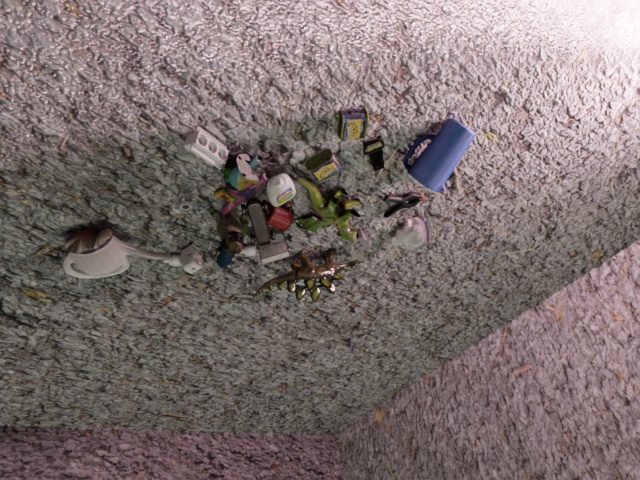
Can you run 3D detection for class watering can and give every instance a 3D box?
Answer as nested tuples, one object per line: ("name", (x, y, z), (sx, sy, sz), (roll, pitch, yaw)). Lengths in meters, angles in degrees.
("watering can", (-0.701, 0.040, 1.736), (0.348, 0.106, 0.219), (-14, 142, -5))

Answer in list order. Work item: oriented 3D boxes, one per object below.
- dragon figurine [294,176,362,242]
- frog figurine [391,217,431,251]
("dragon figurine", (0.006, -0.096, 1.900), (0.406, 0.125, 0.239), (27, 132, -33))
("frog figurine", (0.372, -0.020, 2.135), (0.159, 0.124, 0.135), (-11, 109, 4))
